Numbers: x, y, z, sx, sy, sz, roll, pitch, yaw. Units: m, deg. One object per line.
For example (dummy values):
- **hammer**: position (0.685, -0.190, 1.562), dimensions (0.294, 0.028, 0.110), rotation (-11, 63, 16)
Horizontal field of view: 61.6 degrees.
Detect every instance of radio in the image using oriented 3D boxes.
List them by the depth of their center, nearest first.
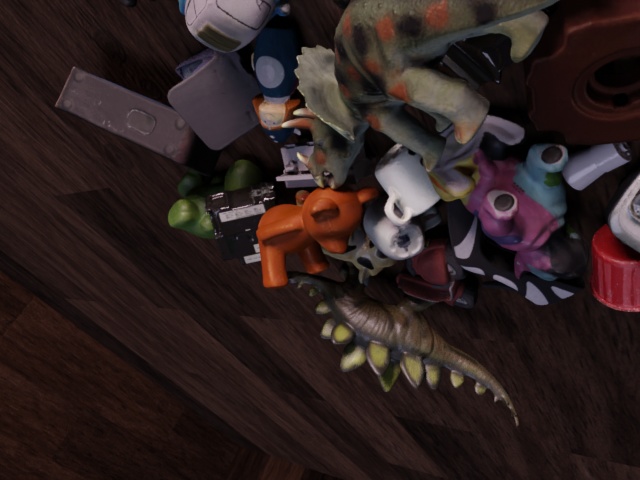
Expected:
- **radio**: position (-0.271, -0.178, 0.824), dimensions (0.230, 0.073, 0.131), rotation (23, -178, 6)

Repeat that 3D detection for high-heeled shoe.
- **high-heeled shoe**: position (0.270, 0.007, 0.738), dimensions (0.145, 0.086, 0.248), rotation (-5, 138, 32)

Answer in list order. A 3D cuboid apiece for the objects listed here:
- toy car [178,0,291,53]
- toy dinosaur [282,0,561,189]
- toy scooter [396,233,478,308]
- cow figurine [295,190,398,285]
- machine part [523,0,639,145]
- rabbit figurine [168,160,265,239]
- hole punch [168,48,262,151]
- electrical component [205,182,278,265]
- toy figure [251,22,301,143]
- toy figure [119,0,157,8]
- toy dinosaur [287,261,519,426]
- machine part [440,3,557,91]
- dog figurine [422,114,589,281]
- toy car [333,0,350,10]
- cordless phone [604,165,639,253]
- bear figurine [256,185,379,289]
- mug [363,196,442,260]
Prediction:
- **toy car**: position (-0.099, -0.258, 0.577), dimensions (0.109, 0.103, 0.162), rotation (23, 155, -34)
- **toy dinosaur**: position (0.071, -0.171, 0.512), dimensions (0.192, 0.131, 0.404), rotation (27, 162, -3)
- **toy scooter**: position (0.179, 0.050, 0.871), dimensions (0.135, 0.075, 0.183), rotation (8, 148, 28)
- **cow figurine**: position (0.038, 0.002, 0.895), dimensions (0.195, 0.085, 0.127), rotation (16, 141, 14)
- **machine part**: position (0.269, -0.152, 0.477), dimensions (0.179, 0.056, 0.179), rotation (8, 154, 4)
- **rabbit figurine**: position (-0.153, -0.064, 0.921), dimensions (0.170, 0.121, 0.159), rotation (-28, 124, 37)
- **hole punch**: position (-0.131, -0.204, 0.735), dimensions (0.116, 0.092, 0.142), rotation (-28, 126, 14)
- **electrical component**: position (-0.116, -0.022, 0.874), dimensions (0.115, 0.058, 0.134), rotation (-10, 131, -1)
- **toy figure**: position (-0.056, -0.190, 0.674), dimensions (0.064, 0.058, 0.154), rotation (33, 134, 36)
- **toy figure**: position (-0.185, -0.330, 0.579), dimensions (0.089, 0.082, 0.180), rotation (38, 150, -21)
- **toy dinosaur**: position (0.137, 0.163, 0.950), dimensions (0.472, 0.198, 0.105), rotation (21, 152, 13)
- **machine part**: position (0.177, -0.203, 0.533), dimensions (0.084, 0.039, 0.139), rotation (43, 147, -15)
- **dog figurine**: position (0.235, -0.036, 0.658), dimensions (0.192, 0.108, 0.219), rotation (41, 177, 40)
- **toy car**: position (0.020, -0.298, 0.495), dimensions (0.074, 0.056, 0.201), rotation (-8, 137, 35)
- **cordless phone**: position (0.404, -0.044, 0.537), dimensions (0.146, 0.089, 0.184), rotation (29, 151, -3)
- **bear figurine**: position (-0.003, -0.006, 0.754), dimensions (0.196, 0.120, 0.131), rotation (-7, 101, 51)
- **mug**: position (0.123, -0.015, 0.771), dimensions (0.110, 0.107, 0.080), rotation (-15, 111, 2)
